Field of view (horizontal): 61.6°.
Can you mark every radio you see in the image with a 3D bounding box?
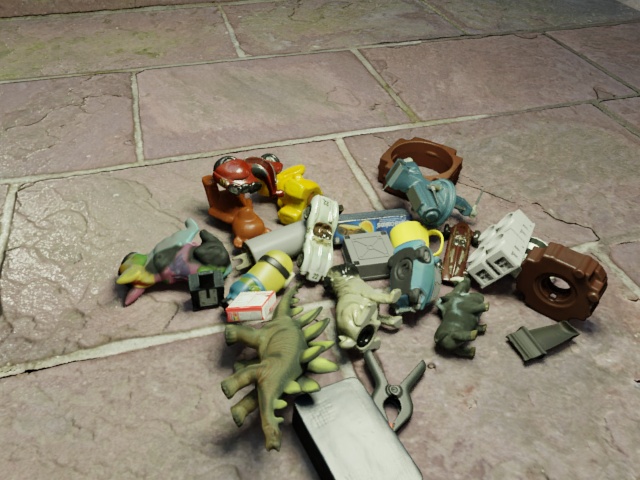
[{"bbox_3d":[0.057,0.343,0.880,0.131,0.073,0.230,-18,46,-22],"label":"radio"}]

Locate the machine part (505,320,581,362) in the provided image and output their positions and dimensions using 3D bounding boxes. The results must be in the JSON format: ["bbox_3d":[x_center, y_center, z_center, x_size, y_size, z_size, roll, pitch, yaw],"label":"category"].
[{"bbox_3d":[0.452,0.198,1.086,0.139,0.039,0.084,-13,38,-14],"label":"machine part"}]

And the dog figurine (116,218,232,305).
[{"bbox_3d":[-0.326,0.066,1.163,0.192,0.108,0.219,33,54,27],"label":"dog figurine"}]

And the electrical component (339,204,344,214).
[{"bbox_3d":[0.019,-0.060,1.355,0.102,0.045,0.078,-22,88,-21],"label":"electrical component"}]

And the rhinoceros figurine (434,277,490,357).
[{"bbox_3d":[0.289,0.155,1.110,0.112,0.073,0.190,8,42,23],"label":"rhinoceros figurine"}]

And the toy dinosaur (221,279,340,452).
[{"bbox_3d":[-0.071,0.198,0.992,0.199,0.104,0.472,-12,27,0],"label":"toy dinosaur"}]

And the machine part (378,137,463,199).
[{"bbox_3d":[0.277,-0.194,1.493,0.202,0.087,0.201,24,46,21],"label":"machine part"}]

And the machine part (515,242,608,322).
[{"bbox_3d":[0.495,0.091,1.114,0.180,0.179,0.056,29,51,27],"label":"machine part"}]

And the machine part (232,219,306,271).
[{"bbox_3d":[-0.091,0.011,1.250,0.243,0.079,0.079,-22,47,-24],"label":"machine part"}]

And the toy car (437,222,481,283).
[{"bbox_3d":[0.325,0.026,1.269,0.089,0.053,0.202,17,42,12],"label":"toy car"}]

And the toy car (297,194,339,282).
[{"bbox_3d":[-0.002,-0.004,1.214,0.073,0.056,0.201,18,69,-27],"label":"toy car"}]

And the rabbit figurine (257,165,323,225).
[{"bbox_3d":[-0.087,-0.138,1.390,0.173,0.121,0.162,20,40,21],"label":"rabbit figurine"}]

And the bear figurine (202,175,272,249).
[{"bbox_3d":[-0.199,-0.073,1.307,0.120,0.131,0.196,-17,38,-26],"label":"bear figurine"}]

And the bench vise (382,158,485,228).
[{"bbox_3d":[0.281,-0.109,1.321,0.240,0.128,0.224,15,26,-25],"label":"bench vise"}]

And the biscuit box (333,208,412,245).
[{"bbox_3d":[0.123,-0.034,1.311,0.203,0.059,0.063,-6,18,-9],"label":"biscuit box"}]

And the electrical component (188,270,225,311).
[{"bbox_3d":[-0.237,0.093,1.119,0.075,0.119,0.048,-10,46,-11],"label":"electrical component"}]

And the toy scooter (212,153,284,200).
[{"bbox_3d":[-0.156,-0.144,1.276,0.184,0.075,0.135,-13,56,-31],"label":"toy scooter"}]

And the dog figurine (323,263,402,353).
[{"bbox_3d":[0.052,0.134,1.109,0.172,0.121,0.191,-22,34,-39],"label":"dog figurine"}]

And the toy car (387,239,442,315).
[{"bbox_3d":[0.210,0.085,1.144,0.103,0.109,0.161,20,63,-31],"label":"toy car"}]

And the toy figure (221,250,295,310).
[{"bbox_3d":[-0.129,0.093,1.141,0.180,0.089,0.082,-35,43,-31],"label":"toy figure"}]
